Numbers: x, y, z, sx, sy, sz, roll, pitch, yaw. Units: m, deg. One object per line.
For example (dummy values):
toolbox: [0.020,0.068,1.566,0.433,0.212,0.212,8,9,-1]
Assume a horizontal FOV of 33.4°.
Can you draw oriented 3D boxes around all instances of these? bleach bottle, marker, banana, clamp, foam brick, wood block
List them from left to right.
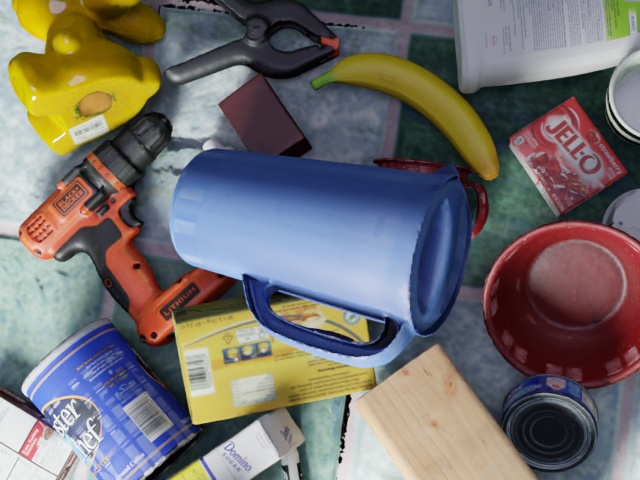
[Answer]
clamp: [-0.066,-0.210,1.038,0.171,0.039,0.120,1,90,0]
foam brick: [-0.052,-0.109,1.020,0.053,0.051,0.078,-34,81,3]
marker: [-0.025,0.228,0.996,0.020,0.020,0.121,-9,83,5]
banana: [0.092,-0.128,1.014,0.198,0.037,0.069,28,88,8]
wood block: [0.126,0.205,0.932,0.090,0.091,0.206,-34,76,-6]
bleach bottle: [0.253,-0.196,0.992,0.251,0.068,0.102,-3,85,3]

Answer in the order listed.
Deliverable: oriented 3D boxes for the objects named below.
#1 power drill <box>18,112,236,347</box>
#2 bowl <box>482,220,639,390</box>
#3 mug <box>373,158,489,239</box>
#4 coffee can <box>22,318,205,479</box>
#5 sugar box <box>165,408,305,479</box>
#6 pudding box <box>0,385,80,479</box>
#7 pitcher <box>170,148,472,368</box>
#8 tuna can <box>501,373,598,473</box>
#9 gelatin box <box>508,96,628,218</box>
power drill: [-0.168,-0.006,1.020,0.184,0.057,0.188,-44,80,1]
bowl: [0.228,0.050,0.953,0.162,0.055,0.162,5,111,12]
mug: [0.100,-0.028,0.971,0.117,0.093,0.081,6,89,34]
coffee can: [-0.189,0.157,0.980,0.103,0.103,0.140,-42,82,0]
sugar box: [-0.102,0.218,0.958,0.176,0.093,0.048,-33,83,10]
pudding box: [-0.291,0.204,1.018,0.113,0.039,0.090,29,88,10]
pitcher: [-0.006,0.001,0.900,0.243,0.149,0.145,12,113,26]
tuna can: [0.205,0.165,0.953,0.086,0.033,0.086,5,113,12]
gelatin box: [0.230,-0.078,0.997,0.073,0.030,0.089,-33,82,2]
